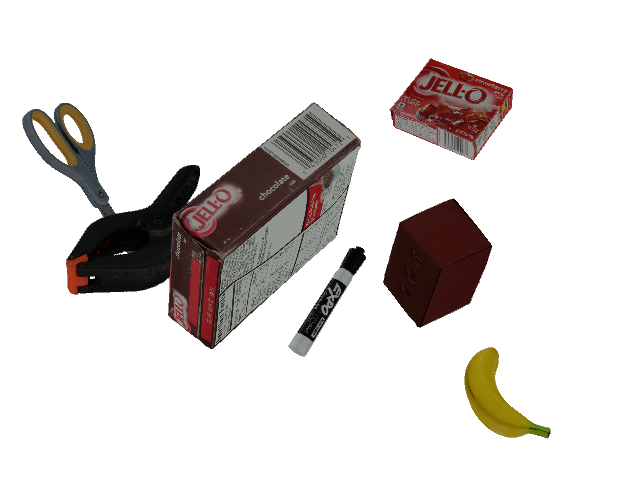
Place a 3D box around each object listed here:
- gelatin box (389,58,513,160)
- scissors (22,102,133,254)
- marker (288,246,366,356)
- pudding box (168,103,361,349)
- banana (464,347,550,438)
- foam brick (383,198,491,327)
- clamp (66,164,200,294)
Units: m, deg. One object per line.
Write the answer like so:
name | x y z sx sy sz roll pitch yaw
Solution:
gelatin box | 0.120 -0.122 0.978 0.089 0.073 0.030 26 -28 24
scissors | -0.226 -0.061 1.094 0.016 0.201 0.096 -26 27 27
marker | 0.008 0.056 1.023 0.020 0.121 0.020 29 -18 11
pudding box | -0.031 -0.007 0.569 0.113 0.039 0.090 -40 -20 -31
banana | 0.207 0.183 1.277 0.069 0.037 0.198 9 23 -15
foam brick | 0.089 0.018 0.817 0.051 0.053 0.078 -22 -33 -24
clamp | -0.129 -0.009 0.842 0.171 0.039 0.120 -17 37 -31
